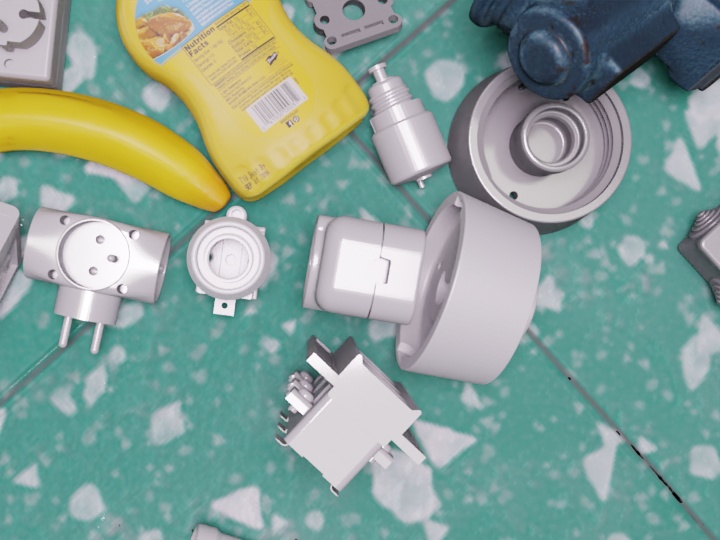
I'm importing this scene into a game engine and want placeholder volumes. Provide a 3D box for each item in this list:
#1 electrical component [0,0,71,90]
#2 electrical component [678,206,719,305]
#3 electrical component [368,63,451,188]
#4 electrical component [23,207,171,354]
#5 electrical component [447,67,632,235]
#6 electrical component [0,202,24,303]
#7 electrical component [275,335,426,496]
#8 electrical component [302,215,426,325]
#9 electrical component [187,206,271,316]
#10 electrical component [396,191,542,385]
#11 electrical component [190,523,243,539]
[{"bbox_3d":[-0.199,-0.143,0.619,0.047,0.077,0.065,5,88,-5],"label":"electrical component"},{"bbox_3d":[0.261,-0.013,0.668,0.100,0.048,0.099,-43,92,-4],"label":"electrical component"},{"bbox_3d":[0.025,-0.088,0.654,0.040,0.040,0.078,-23,91,-5],"label":"electrical component"},{"bbox_3d":[-0.158,0.009,0.636,0.077,0.044,0.079,12,88,-4],"label":"electrical component"},{"bbox_3d":[0.111,-0.076,0.651,0.108,0.060,0.108,0,89,-5],"label":"electrical component"},{"bbox_3d":[-0.297,-0.012,0.594,0.186,0.060,0.105,18,56,-4],"label":"electrical component"},{"bbox_3d":[-0.009,0.079,0.608,0.079,0.121,0.063,43,89,-3],"label":"electrical component"},{"bbox_3d":[0.000,0.000,0.623,0.059,0.095,0.053,10,88,-4],"label":"electrical component"},{"bbox_3d":[-0.077,-0.006,0.637,0.048,0.055,0.066,7,88,-4],"label":"electrical component"},{"bbox_3d":[0.068,0.015,0.625,0.060,0.108,0.108,17,88,-10],"label":"electrical component"},{"bbox_3d":[-0.081,0.177,0.642,0.046,0.040,0.040,18,87,-10],"label":"electrical component"}]
